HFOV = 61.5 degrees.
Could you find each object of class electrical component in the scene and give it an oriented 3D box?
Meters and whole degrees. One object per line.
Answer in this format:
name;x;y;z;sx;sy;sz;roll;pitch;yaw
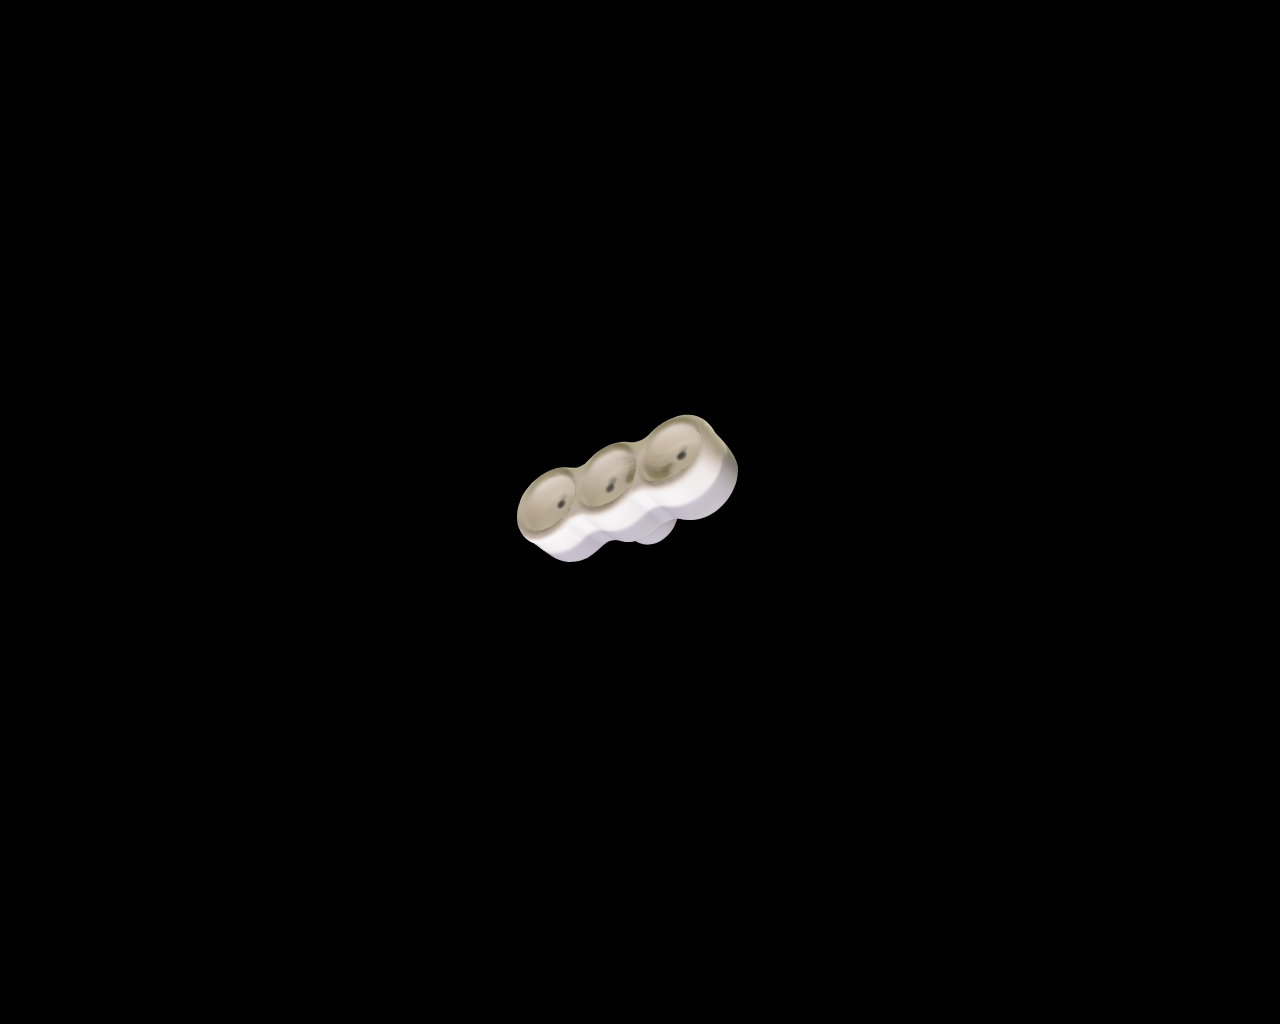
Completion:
electrical component;0.001;-0.003;0.650;0.138;0.052;0.073;-21;-40;26
